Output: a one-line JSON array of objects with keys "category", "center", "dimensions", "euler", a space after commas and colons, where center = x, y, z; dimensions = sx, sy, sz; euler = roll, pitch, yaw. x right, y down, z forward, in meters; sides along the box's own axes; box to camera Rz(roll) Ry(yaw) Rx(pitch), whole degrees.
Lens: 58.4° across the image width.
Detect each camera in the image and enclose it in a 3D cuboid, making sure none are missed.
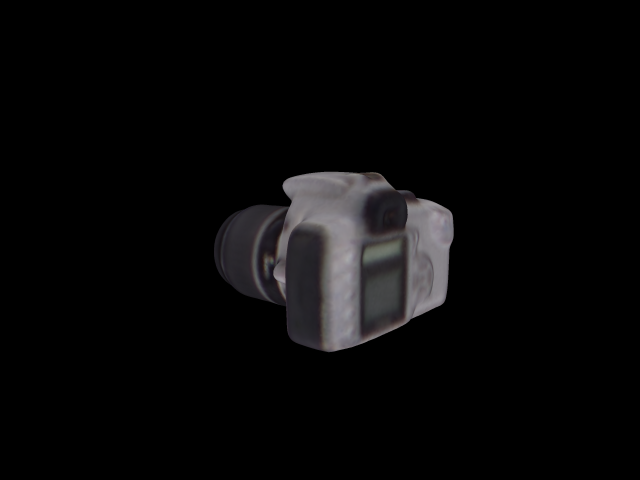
[{"category": "camera", "center": [0.004, 0.001, 0.400], "dimensions": [0.136, 0.101, 0.144], "euler": [8, 13, 39]}]
